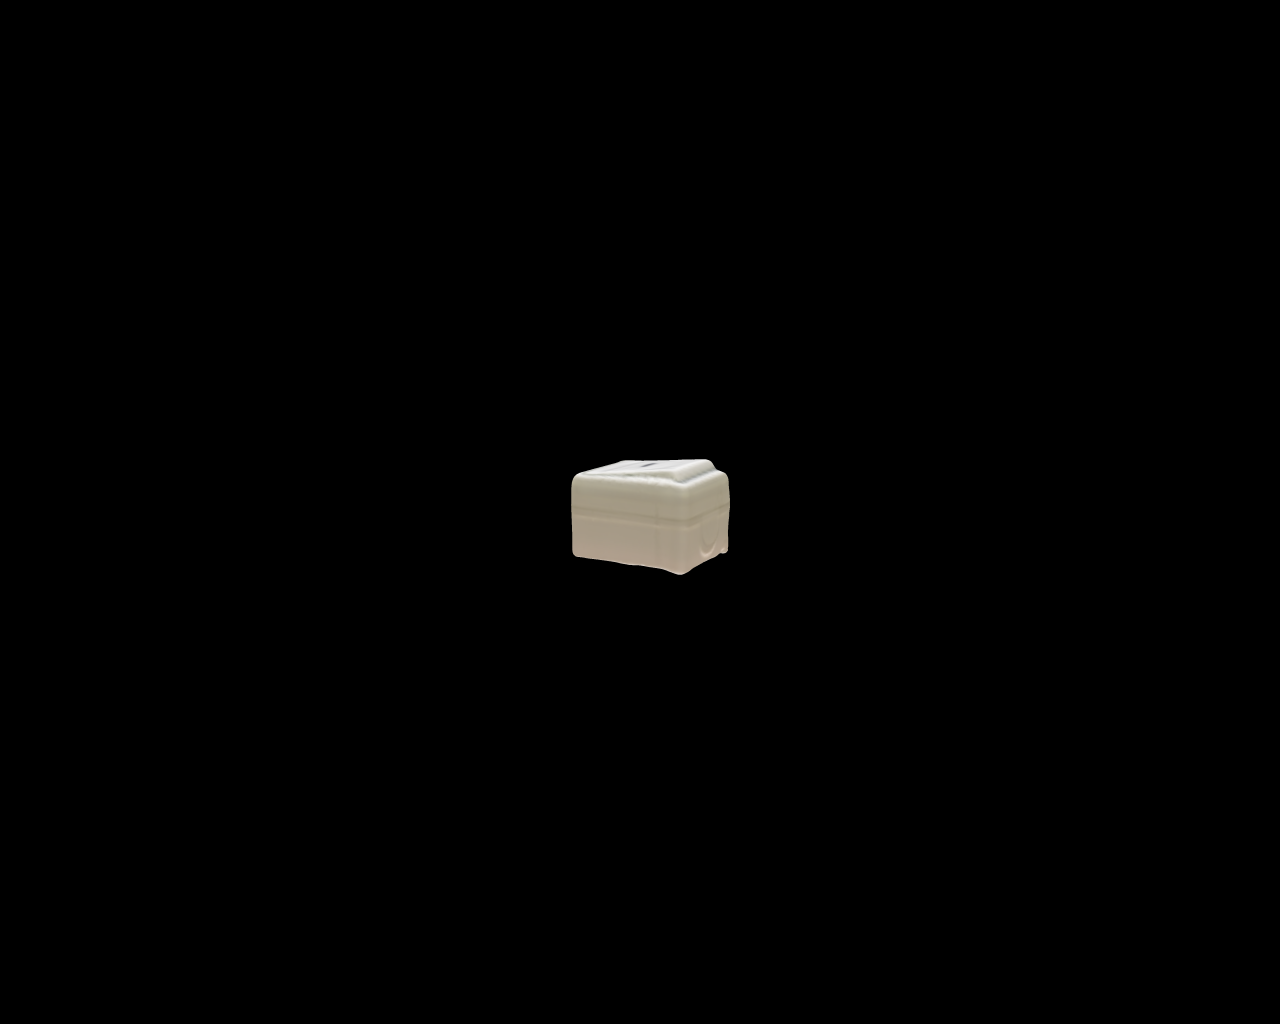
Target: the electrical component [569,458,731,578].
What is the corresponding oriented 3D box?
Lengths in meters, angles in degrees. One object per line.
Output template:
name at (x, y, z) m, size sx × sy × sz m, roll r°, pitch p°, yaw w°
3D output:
electrical component at (0.001, -0.003, 0.650) m, size 0.096 × 0.061 × 0.062 m, roll 8°, pitch 15°, yaw 30°
